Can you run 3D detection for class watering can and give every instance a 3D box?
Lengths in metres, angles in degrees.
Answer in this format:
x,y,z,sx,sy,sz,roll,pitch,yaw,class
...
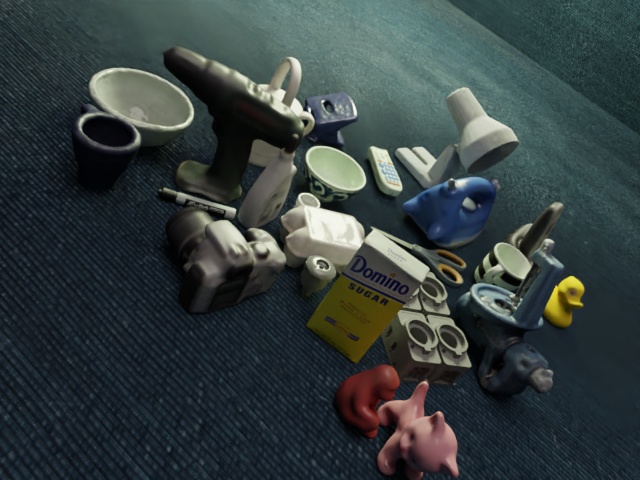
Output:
x,y,z,sx,sy,sz,roll,pitch,yaw,class
-0.089,-0.235,1.020,0.173,0.194,0.100,-8,51,-40,watering can

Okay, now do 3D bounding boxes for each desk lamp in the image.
x,y,z,sx,sy,sz,roll,pitch,yaw,class
0.296,-0.204,1.239,0.118,0.213,0.203,-11,53,-42,desk lamp

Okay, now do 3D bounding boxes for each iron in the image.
x,y,z,sx,sy,sz,roll,pitch,yaw,class
0.292,-0.075,1.147,0.259,0.141,0.118,-11,53,-42,iron

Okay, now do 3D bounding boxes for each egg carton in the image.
x,y,z,sx,sy,sz,roll,pitch,yaw,class
0.008,0.003,0.918,0.151,0.069,0.107,11,41,-25,egg carton

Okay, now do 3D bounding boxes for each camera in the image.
x,y,z,sx,sy,sz,roll,pitch,yaw,class
-0.136,0.010,0.782,0.144,0.100,0.136,-15,56,-44,camera

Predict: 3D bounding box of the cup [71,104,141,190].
x,y,z,sx,sy,sz,roll,pitch,yaw,class
-0.318,-0.129,0.820,0.092,0.095,0.117,-15,56,-45,cup

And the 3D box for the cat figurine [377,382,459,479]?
x,y,z,sx,sy,sz,roll,pitch,yaw,class
0.123,0.233,0.691,0.067,0.117,0.127,20,38,-14,cat figurine

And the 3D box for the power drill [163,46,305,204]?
x,y,z,sx,sy,sz,roll,pitch,yaw,class
-0.151,-0.165,0.884,0.230,0.208,0.075,18,38,-17,power drill

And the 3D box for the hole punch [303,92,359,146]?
x,y,z,sx,sy,sz,roll,pitch,yaw,class
0.017,-0.264,1.216,0.101,0.091,0.108,7,42,-29,hole punch

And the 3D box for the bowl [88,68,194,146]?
x,y,z,sx,sy,sz,roll,pitch,yaw,class
-0.297,-0.206,0.941,0.168,0.074,0.167,19,38,-16,bowl

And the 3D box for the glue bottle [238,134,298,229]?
x,y,z,sx,sy,sz,roll,pitch,yaw,class
-0.069,-0.093,0.888,0.037,0.173,0.078,42,38,15,glue bottle

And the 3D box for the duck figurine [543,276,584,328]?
x,y,z,sx,sy,sz,roll,pitch,yaw,class
0.469,0.106,1.109,0.078,0.086,0.104,13,40,-23,duck figurine

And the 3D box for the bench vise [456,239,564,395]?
x,y,z,sx,sy,sz,roll,pitch,yaw,class
0.317,0.119,0.873,0.122,0.219,0.207,-4,49,-38,bench vise

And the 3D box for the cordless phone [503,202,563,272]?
x,y,z,sx,sy,sz,roll,pitch,yaw,class
0.428,-0.005,1.125,0.094,0.185,0.148,42,38,15,cordless phone

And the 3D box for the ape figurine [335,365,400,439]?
x,y,z,sx,sy,sz,roll,pitch,yaw,class
0.067,0.192,0.720,0.076,0.092,0.078,41,38,14,ape figurine
